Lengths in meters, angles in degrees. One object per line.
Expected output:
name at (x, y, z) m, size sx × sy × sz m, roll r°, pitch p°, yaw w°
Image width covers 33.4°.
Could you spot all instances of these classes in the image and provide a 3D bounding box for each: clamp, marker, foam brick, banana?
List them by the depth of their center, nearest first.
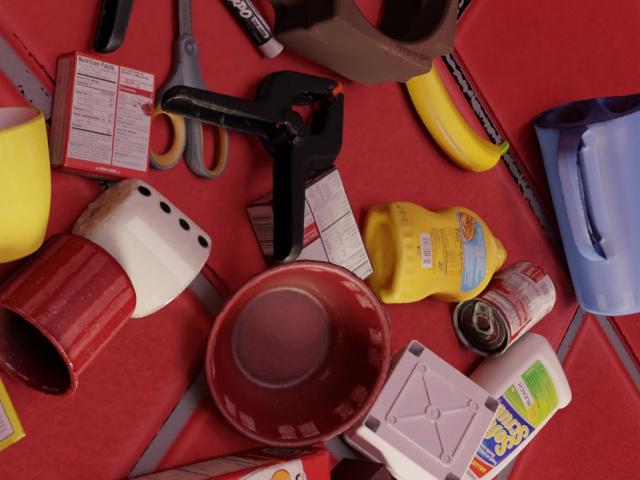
clamp at (-0.157, -0.238, 0.808) m, size 0.120 × 0.039 × 0.171 m, roll 53°, pitch 49°, yaw -36°
clamp at (-0.028, -0.079, 0.899) m, size 0.164 × 0.036 × 0.209 m, roll 59°, pitch 37°, yaw -3°
marker at (-0.072, -0.205, 0.905) m, size 0.121 × 0.020 × 0.020 m, roll 51°, pitch 56°, yaw -31°
foam brick at (0.027, 0.243, 0.967) m, size 0.078 × 0.051 × 0.053 m, roll -40°, pitch 115°, yaw -38°
banana at (0.133, -0.127, 1.097) m, size 0.197 × 0.037 × 0.069 m, roll 43°, pitch 41°, yaw -37°

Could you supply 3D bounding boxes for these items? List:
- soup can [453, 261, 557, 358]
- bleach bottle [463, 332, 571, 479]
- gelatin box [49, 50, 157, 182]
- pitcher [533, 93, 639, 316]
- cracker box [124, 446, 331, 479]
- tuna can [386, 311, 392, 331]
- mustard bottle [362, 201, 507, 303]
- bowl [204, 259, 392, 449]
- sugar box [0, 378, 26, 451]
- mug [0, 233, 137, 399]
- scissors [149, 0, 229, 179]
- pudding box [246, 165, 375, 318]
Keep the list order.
soup can at (0.197, 0.071, 1.129) m, size 0.102 × 0.069 × 0.068 m, roll -31°, pitch 110°, yaw -41°
bleach bottle at (0.162, 0.205, 1.096) m, size 0.250 × 0.068 × 0.102 m, roll -42°, pitch 117°, yaw -34°
gelatin box at (-0.164, -0.091, 0.803) m, size 0.073 × 0.030 × 0.089 m, roll 9°, pitch 83°, yaw -43°
pitcher at (0.326, -0.037, 1.221) m, size 0.149 × 0.145 × 0.243 m, roll -17°, pitch 106°, yaw -10°
cracker box at (-0.086, 0.260, 0.842) m, size 0.213 × 0.072 × 0.164 m, roll -3°, pitch 92°, yaw -46°
tuna can at (0.026, 0.091, 0.983) m, size 0.085 × 0.034 × 0.086 m, roll 2°, pitch 87°, yaw -45°
mustard bottle at (0.124, 0.014, 1.065) m, size 0.191 × 0.058 × 0.096 m, roll 2°, pitch 82°, yaw -45°
bowl at (-0.024, 0.089, 0.893) m, size 0.162 × 0.055 × 0.162 m, roll -4°, pitch 103°, yaw -19°
sugar box at (-0.268, 0.071, 0.685) m, size 0.093 × 0.048 × 0.176 m, roll -31°, pitch 106°, yaw -41°
mug at (-0.182, 0.057, 0.749) m, size 0.081 × 0.093 × 0.117 m, roll -52°, pitch 154°, yaw -38°
scissors at (-0.121, -0.143, 0.857) m, size 0.096 × 0.016 × 0.202 m, roll -23°, pitch 105°, yaw -43°
pudding box at (-0.006, 0.001, 0.951) m, size 0.089 × 0.039 × 0.113 m, roll -35°, pitch 115°, yaw -39°
